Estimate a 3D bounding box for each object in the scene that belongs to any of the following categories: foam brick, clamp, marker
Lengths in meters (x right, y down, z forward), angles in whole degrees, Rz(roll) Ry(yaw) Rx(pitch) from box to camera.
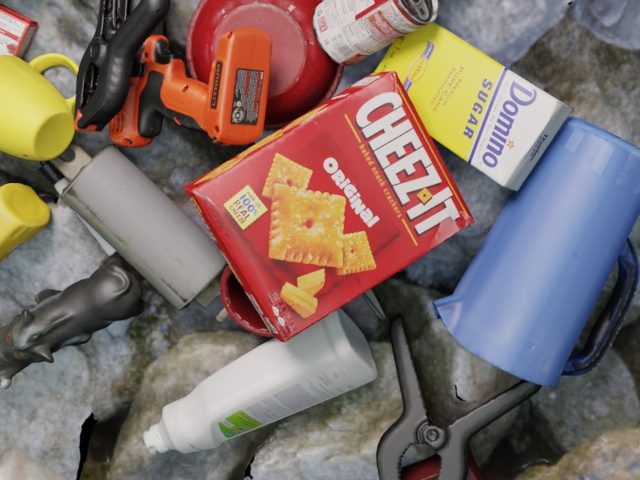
[{"bbox_3d":[0.131,0.258,1.123,0.078,0.051,0.053,-25,99,9],"label":"foam brick"},{"bbox_3d":[0.125,0.196,1.081,0.165,0.036,0.210,15,84,12],"label":"clamp"},{"bbox_3d":[-0.196,-0.185,1.001,0.039,0.120,0.172,13,124,-34],"label":"clamp"},{"bbox_3d":[-0.249,-0.036,1.106,0.020,0.020,0.121,-36,97,11],"label":"marker"}]

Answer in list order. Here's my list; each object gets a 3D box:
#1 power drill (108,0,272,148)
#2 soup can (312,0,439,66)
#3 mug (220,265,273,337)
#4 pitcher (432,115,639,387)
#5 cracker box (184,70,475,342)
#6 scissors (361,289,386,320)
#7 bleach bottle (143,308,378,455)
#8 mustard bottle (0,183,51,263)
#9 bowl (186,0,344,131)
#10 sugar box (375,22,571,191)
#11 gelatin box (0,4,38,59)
[{"bbox_3d":[-0.129,-0.169,1.005,0.188,0.057,0.184,16,106,42],"label":"power drill"},{"bbox_3d":[0.050,-0.213,0.998,0.102,0.068,0.068,-23,101,40],"label":"soup can"},{"bbox_3d":[-0.040,0.027,1.060,0.093,0.081,0.117,20,118,5],"label":"mug"},{"bbox_3d":[0.232,0.013,1.029,0.145,0.149,0.243,32,101,28],"label":"pitcher"},{"bbox_3d":[0.010,-0.032,0.971,0.213,0.072,0.164,-32,103,-8],"label":"cracker box"},{"bbox_3d":[-0.007,0.001,1.097,0.096,0.016,0.202,-17,100,10],"label":"scissors"},{"bbox_3d":[-0.072,0.156,1.096,0.251,0.102,0.068,-26,54,11],"label":"bleach bottle"},{"bbox_3d":[-0.364,0.024,1.089,0.192,0.096,0.058,-41,97,12],"label":"mustard bottle"},{"bbox_3d":[-0.056,-0.185,1.040,0.162,0.055,0.162,1,102,4],"label":"bowl"},{"bbox_3d":[0.136,-0.132,1.003,0.176,0.048,0.093,38,104,28],"label":"sugar box"},{"bbox_3d":[-0.335,-0.195,1.073,0.073,0.030,0.089,27,102,0],"label":"gelatin box"}]
